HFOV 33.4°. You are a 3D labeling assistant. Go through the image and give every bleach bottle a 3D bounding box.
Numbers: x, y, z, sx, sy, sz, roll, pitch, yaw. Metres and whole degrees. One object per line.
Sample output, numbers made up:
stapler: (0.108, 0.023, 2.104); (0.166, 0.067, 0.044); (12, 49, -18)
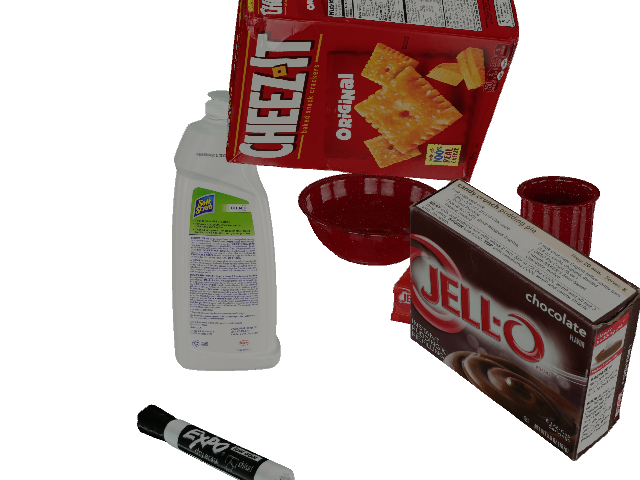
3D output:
bleach bottle: (-0.081, -0.008, 0.954); (0.102, 0.251, 0.068); (0, 22, -11)

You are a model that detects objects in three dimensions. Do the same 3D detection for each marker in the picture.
marker: (-0.066, 0.124, 0.638); (0.121, 0.020, 0.020); (16, 10, 38)

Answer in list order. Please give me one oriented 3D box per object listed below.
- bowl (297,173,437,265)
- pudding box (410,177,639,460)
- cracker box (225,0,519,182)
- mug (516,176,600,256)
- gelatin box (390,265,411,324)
bowl: (0.055, -0.017, 1.139); (0.162, 0.055, 0.162); (2, 26, -1)
pudding box: (0.091, 0.035, 0.502); (0.039, 0.090, 0.114); (-34, 49, -28)
cracker box: (0.036, -0.129, 0.864); (0.213, 0.072, 0.164); (4, -39, -7)
mug: (0.281, -0.024, 1.242); (0.093, 0.081, 0.117); (20, 33, 40)
gelatin box: (0.097, 0.032, 0.738); (0.073, 0.030, 0.089); (12, 25, 20)
